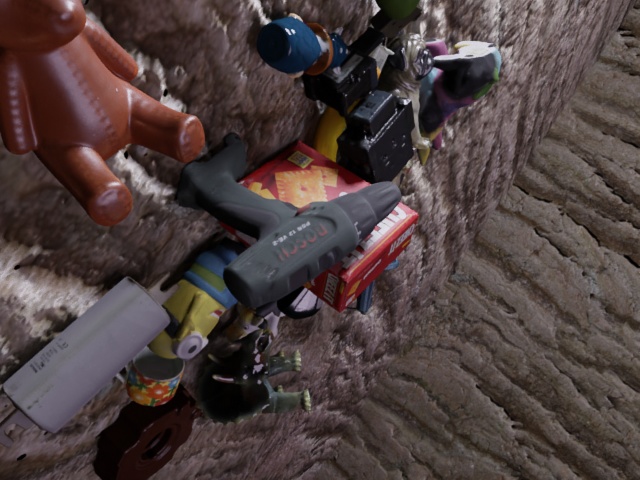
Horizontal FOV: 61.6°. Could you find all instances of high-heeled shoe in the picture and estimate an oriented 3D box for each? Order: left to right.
[{"bbox_3d":[-0.002,-0.002,0.823,0.145,0.086,0.248,-7,107,-50],"label":"high-heeled shoe"}]

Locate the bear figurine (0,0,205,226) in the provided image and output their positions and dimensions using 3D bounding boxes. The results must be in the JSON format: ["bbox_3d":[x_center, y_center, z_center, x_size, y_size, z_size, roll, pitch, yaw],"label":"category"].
[{"bbox_3d":[-0.170,-0.123,0.364,0.120,0.132,0.195,-47,163,-28],"label":"bear figurine"}]

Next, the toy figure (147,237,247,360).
[{"bbox_3d":[-0.163,0.078,0.724,0.180,0.089,0.082,-59,146,-16],"label":"toy figure"}]

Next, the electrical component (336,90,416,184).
[{"bbox_3d":[0.083,-0.143,0.768,0.115,0.058,0.134,-53,147,-20],"label":"electrical component"}]

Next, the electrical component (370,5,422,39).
[{"bbox_3d":[0.111,-0.333,0.771,0.078,0.045,0.102,-36,170,37],"label":"electrical component"}]

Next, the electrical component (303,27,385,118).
[{"bbox_3d":[0.040,-0.230,0.724,0.119,0.075,0.047,-51,157,-19],"label":"electrical component"}]

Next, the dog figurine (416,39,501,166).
[{"bbox_3d":[0.222,-0.240,0.966,0.108,0.192,0.218,-47,142,-38],"label":"dog figurine"}]

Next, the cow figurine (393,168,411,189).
[{"bbox_3d":[0.118,-0.118,1.038,0.127,0.086,0.194,-42,156,-46],"label":"cow figurine"}]

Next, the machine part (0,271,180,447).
[{"bbox_3d":[-0.254,0.123,0.597,0.243,0.079,0.079,-45,156,-24],"label":"machine part"}]

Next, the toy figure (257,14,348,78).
[{"bbox_3d":[-0.016,-0.227,0.633,0.154,0.058,0.064,-27,151,-59],"label":"toy figure"}]

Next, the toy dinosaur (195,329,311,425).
[{"bbox_3d":[-0.138,0.264,0.967,0.192,0.131,0.404,0,160,-19],"label":"toy dinosaur"}]

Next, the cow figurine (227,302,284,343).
[{"bbox_3d":[-0.090,0.116,0.940,0.167,0.068,0.098,-35,151,-42],"label":"cow figurine"}]

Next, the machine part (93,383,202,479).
[{"bbox_3d":[-0.272,0.314,0.857,0.179,0.056,0.179,-43,155,-26],"label":"machine part"}]

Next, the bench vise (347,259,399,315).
[{"bbox_3d":[0.107,0.061,1.185,0.223,0.129,0.240,-51,149,-71],"label":"bench vise"}]

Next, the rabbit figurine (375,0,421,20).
[{"bbox_3d":[0.120,-0.356,0.646,0.159,0.121,0.170,6,114,-59],"label":"rabbit figurine"}]

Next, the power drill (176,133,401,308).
[{"bbox_3d":[-0.048,-0.039,0.631,0.232,0.207,0.086,-42,160,-26],"label":"power drill"}]

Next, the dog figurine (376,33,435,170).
[{"bbox_3d":[0.104,-0.220,0.868,0.172,0.121,0.190,-45,142,-34],"label":"dog figurine"}]
